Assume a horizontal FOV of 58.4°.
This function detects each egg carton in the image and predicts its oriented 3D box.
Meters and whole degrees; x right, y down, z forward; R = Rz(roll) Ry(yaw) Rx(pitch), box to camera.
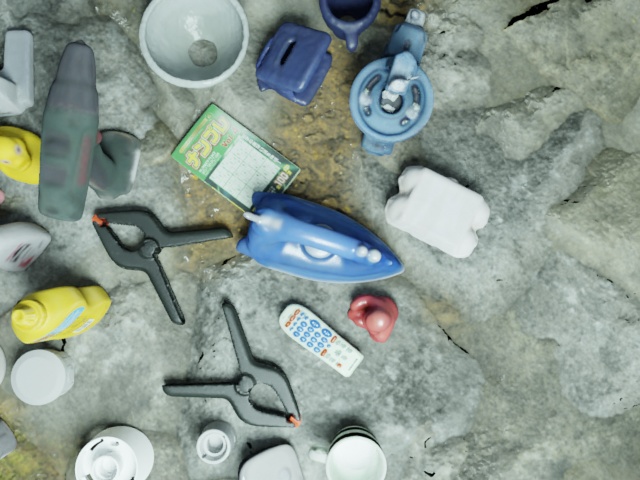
[{"bbox_3d":[0.179,-0.045,0.872,0.150,0.069,0.107,26,86,2],"label":"egg carton"}]

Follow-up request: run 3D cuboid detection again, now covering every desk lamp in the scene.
[{"bbox_3d":[-0.511,-0.240,0.815,0.118,0.213,0.203,-3,85,0],"label":"desk lamp"}]

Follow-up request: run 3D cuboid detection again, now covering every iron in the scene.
[{"bbox_3d":[0.008,0.003,0.832,0.258,0.141,0.119,16,85,1],"label":"iron"}]

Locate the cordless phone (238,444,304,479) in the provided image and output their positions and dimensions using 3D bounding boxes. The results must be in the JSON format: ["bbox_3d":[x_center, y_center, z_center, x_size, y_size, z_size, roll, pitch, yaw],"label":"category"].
[{"bbox_3d":[-0.068,0.373,0.779,0.094,0.185,0.147,-16,85,-1],"label":"cordless phone"}]

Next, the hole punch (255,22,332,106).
[{"bbox_3d":[-0.043,-0.275,0.880,0.101,0.091,0.109,27,86,2],"label":"hole punch"}]

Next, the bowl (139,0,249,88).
[{"bbox_3d":[-0.189,-0.307,0.891,0.167,0.074,0.167,0,85,0],"label":"bowl"}]

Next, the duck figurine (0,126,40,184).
[{"bbox_3d":[-0.468,-0.136,0.871,0.104,0.086,0.077,43,87,3],"label":"duck figurine"}]

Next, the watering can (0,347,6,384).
[{"bbox_3d":[-0.533,0.195,0.789,0.101,0.194,0.173,-4,85,0],"label":"watering can"}]

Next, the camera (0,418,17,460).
[{"bbox_3d":[-0.550,0.298,0.827,0.143,0.101,0.137,-35,86,-3],"label":"camera"}]

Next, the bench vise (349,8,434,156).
[{"bbox_3d":[0.102,-0.240,0.813,0.121,0.219,0.207,-1,85,0],"label":"bench vise"}]

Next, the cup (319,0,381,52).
[{"bbox_3d":[0.046,-0.337,0.883,0.091,0.095,0.118,-4,85,0],"label":"cup"}]

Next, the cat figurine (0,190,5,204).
[{"bbox_3d":[-0.534,-0.062,0.849,0.127,0.117,0.067,14,85,1],"label":"cat figurine"}]

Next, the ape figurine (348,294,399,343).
[{"bbox_3d":[0.082,0.116,0.847,0.076,0.092,0.078,-16,85,-1],"label":"ape figurine"}]

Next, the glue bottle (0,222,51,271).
[{"bbox_3d":[-0.453,0.006,0.815,0.037,0.173,0.078,36,86,3],"label":"glue bottle"}]

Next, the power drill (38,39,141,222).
[{"bbox_3d":[-0.326,-0.136,0.809,0.075,0.208,0.230,9,85,1],"label":"power drill"}]
